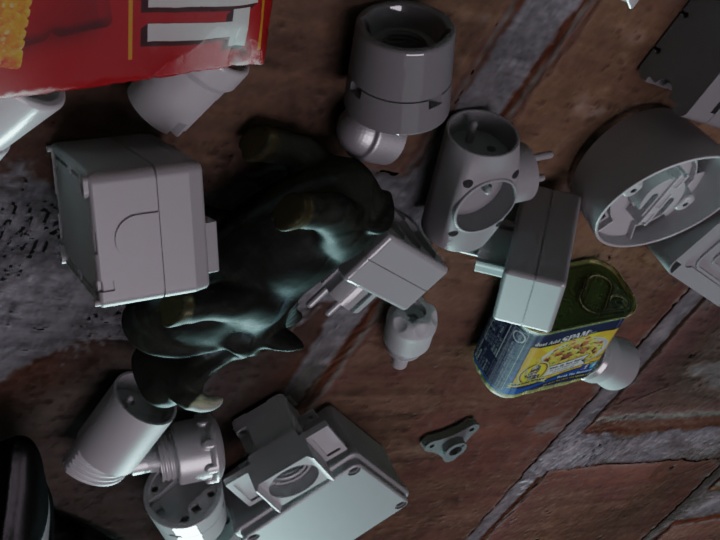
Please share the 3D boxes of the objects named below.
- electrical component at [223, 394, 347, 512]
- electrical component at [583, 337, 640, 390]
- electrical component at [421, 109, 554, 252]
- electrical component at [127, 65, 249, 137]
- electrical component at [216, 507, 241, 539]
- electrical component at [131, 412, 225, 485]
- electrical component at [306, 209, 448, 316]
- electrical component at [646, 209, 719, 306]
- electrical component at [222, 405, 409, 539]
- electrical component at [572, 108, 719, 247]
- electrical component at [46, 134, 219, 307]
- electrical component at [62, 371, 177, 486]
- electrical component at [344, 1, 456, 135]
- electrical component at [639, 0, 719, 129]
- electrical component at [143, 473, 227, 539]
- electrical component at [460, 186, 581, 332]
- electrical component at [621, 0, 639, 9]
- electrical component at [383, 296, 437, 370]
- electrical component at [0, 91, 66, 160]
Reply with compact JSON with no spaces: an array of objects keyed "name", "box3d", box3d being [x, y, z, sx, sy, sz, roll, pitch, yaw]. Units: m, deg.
[{"name":"electrical component","box3d":[-0.056,0.126,0.752,0.081,0.063,0.042,-30,142,0]},{"name":"electrical component","box3d":[0.195,0.071,0.873,0.055,0.045,0.045,21,121,-46]},{"name":"electrical component","box3d":[0.081,-0.056,0.647,0.079,0.044,0.077,-13,141,-22]},{"name":"electrical component","box3d":[-0.081,-0.090,0.502,0.046,0.040,0.040,-42,142,24]},{"name":"electrical component","box3d":[-0.113,0.209,0.827,0.045,0.045,0.055,-18,142,-16]},{"name":"electrical component","box3d":[-0.123,0.123,0.721,0.062,0.048,0.048,-9,139,-15]},{"name":"electrical component","box3d":[0.000,0.000,0.655,0.077,0.047,0.066,-43,142,15]},{"name":"electrical component","box3d":[0.257,-0.029,0.786,0.078,0.057,0.113,-44,141,19]},{"name":"electrical component","box3d":[-0.034,0.169,0.823,0.109,0.056,0.108,-34,143,6]},{"name":"electrical component","box3d":[0.192,-0.056,0.705,0.099,0.064,0.099,-18,142,-15]},{"name":"electrical component","box3d":[-0.110,-0.028,0.515,0.061,0.096,0.061,-10,110,-25]},{"name":"electrical component","box3d":[-0.155,0.107,0.679,0.043,0.043,0.081,13,127,-43]},{"name":"electrical component","box3d":[0.021,-0.103,0.543,0.055,0.055,0.047,-15,137,-20]},{"name":"electrical component","box3d":[0.224,-0.135,0.645,0.056,0.050,0.089,7,130,-39]},{"name":"electrical component","box3d":[-0.122,0.167,0.764,0.055,0.055,0.047,-20,146,-13]},{"name":"electrical component","box3d":[0.096,-0.013,0.691,0.076,0.083,0.047,14,138,7]},{"name":"electrical component","box3d":[0.111,-0.187,0.494,0.063,0.079,0.121,-53,143,-6]},{"name":"electrical component","box3d":[0.032,0.047,0.743,0.035,0.035,0.061,-13,143,-21]},{"name":"electrical component","box3d":[-0.166,-0.066,0.472,0.065,0.044,0.044,-41,142,23]}]
